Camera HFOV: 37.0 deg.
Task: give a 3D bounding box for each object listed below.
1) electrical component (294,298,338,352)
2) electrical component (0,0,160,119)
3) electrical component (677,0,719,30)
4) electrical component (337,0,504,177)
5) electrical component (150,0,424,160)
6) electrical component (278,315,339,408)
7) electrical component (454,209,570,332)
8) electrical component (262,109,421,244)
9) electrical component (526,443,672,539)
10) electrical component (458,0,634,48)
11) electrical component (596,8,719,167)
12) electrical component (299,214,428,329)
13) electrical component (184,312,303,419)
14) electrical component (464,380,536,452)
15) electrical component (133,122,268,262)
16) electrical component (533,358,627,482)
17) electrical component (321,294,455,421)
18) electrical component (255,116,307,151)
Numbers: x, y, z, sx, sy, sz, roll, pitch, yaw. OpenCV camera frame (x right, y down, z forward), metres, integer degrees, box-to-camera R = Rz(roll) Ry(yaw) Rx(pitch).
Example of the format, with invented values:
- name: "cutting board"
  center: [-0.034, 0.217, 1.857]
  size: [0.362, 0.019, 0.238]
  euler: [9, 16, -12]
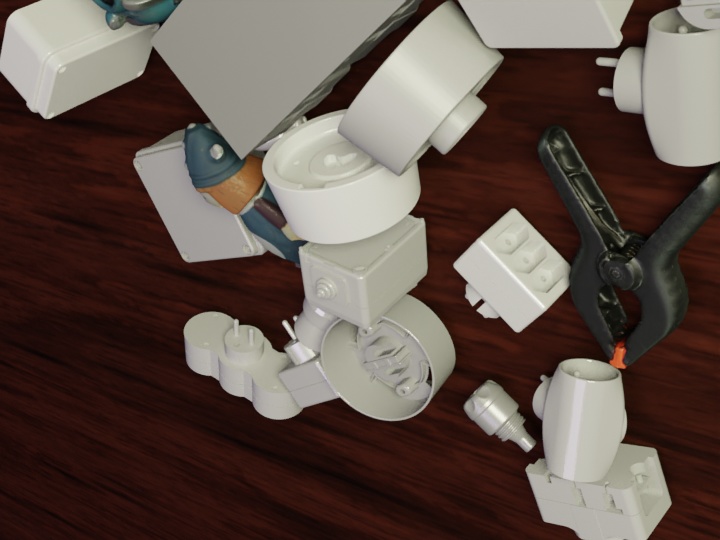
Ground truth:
- name: "electrical component"
  center: [-0.028, 0.037, 0.910]
  size: [0.045, 0.045, 0.055]
  euler: [40, 141, 14]
- name: "electrical component"
  center: [-0.227, -0.181, 0.873]
  size: [0.057, 0.113, 0.078]
  euler: [48, 143, 8]
- name: "electrical component"
  center: [0.185, -0.146, 0.543]
  size: [0.040, 0.046, 0.040]
  euler: [26, 137, 28]
- name: "electrical component"
  center: [0.044, -0.107, 0.672]
  size: [0.060, 0.108, 0.108]
  euler: [42, 142, 1]
- name: "electrical component"
  center: [-0.045, -0.173, 0.718]
  size: [0.105, 0.060, 0.186]
  euler: [52, 132, -2]
- name: "electrical component"
  center: [-0.042, 0.074, 0.953]
  size: [0.066, 0.047, 0.076]
  euler: [-24, 102, 52]
- name: "electrical component"
  center: [0.100, 0.009, 0.756]
  size: [0.065, 0.047, 0.076]
  euler: [47, 142, 5]
- name: "electrical component"
  center: [-0.009, -0.062, 0.762]
  size: [0.108, 0.108, 0.060]
  euler: [14, 136, 38]
- name: "electrical component"
  center: [0.179, 0.165, 0.803]
  size: [0.089, 0.050, 0.055]
  euler: [1, 120, 45]
- name: "electrical component"
  center: [0.097, -0.168, 0.587]
  size: [0.100, 0.048, 0.099]
  euler: [10, 154, 40]
- name: "electrical component"
  center: [0.168, -0.104, 0.597]
  size: [0.079, 0.043, 0.077]
  euler: [15, 130, 37]
- name: "electrical component"
  center: [0.000, 0.000, 0.809]
  size: [0.062, 0.096, 0.061]
  euler: [23, 137, 31]
- name: "electrical component"
  center: [-0.109, 0.078, 1.019]
  size: [0.138, 0.052, 0.073]
  euler: [28, 137, 25]
- name: "electrical component"
  center: [0.113, 0.117, 0.844]
  size: [0.061, 0.035, 0.035]
  euler: [44, 142, 5]
- name: "electrical component"
  center: [-0.123, -0.067, 0.910]
  size: [0.109, 0.056, 0.108]
  euler: [-4, 117, 47]
- name: "electrical component"
  center: [0.152, 0.101, 0.777]
  size: [0.079, 0.044, 0.077]
  euler: [-142, 53, -62]
- name: "electrical component"
  center: [0.025, 0.068, 0.867]
  size: [0.099, 0.064, 0.099]
  euler: [26, 136, 28]
- name: "electrical component"
  center: [-0.070, -0.124, 0.820]
  size: [0.048, 0.048, 0.062]
  euler: [-9, 106, 48]
